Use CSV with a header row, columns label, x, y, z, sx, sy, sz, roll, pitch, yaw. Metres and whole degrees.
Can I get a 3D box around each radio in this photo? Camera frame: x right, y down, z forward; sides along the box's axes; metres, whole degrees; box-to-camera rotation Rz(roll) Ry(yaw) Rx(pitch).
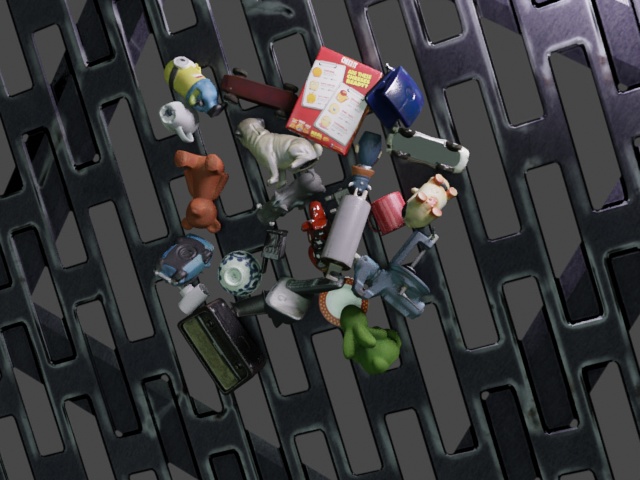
label,x,y,z,sx,sy,sz,roll,pitch,yaw
radio,-0.253,0.272,1.393,0.131,0.073,0.229,-35,90,28

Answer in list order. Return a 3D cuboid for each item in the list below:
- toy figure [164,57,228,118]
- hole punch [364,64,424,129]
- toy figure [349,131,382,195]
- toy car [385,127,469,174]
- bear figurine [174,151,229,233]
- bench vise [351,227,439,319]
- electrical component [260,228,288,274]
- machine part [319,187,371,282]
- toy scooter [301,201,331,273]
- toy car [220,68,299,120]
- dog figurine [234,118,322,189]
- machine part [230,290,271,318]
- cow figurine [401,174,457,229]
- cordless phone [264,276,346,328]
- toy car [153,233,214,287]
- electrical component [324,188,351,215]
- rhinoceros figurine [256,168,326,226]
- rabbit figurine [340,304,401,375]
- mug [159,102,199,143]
label,x,y,z,sx,sy,sz,roll,pitch,yaw
toy figure,-0.322,-0.386,1.369,0.089,0.082,0.180,-41,90,8
hole punch,0.186,-0.332,1.257,0.116,0.092,0.142,-48,114,-6
toy figure,0.112,-0.189,1.327,0.064,0.058,0.154,18,102,15
toy car,0.258,-0.217,1.303,0.202,0.056,0.073,19,103,8
bear figurine,-0.307,-0.117,1.364,0.120,0.132,0.195,11,90,10
bench vise,0.191,0.065,1.306,0.224,0.128,0.240,38,80,13
electrical component,-0.119,0.030,1.370,0.048,0.075,0.119,10,92,9
machine part,0.060,-0.017,1.273,0.079,0.079,0.243,18,72,7
toy scooter,-0.003,-0.004,1.319,0.075,0.135,0.183,-10,94,9
toy car,-0.151,-0.367,1.357,0.202,0.053,0.089,16,90,4
dog figurine,-0.105,-0.244,1.329,0.172,0.121,0.190,-29,84,2
machine part,-0.166,0.173,1.407,0.139,0.039,0.084,-9,98,8
cow figurine,0.251,-0.089,1.255,0.085,0.195,0.127,46,135,-2
cordless phone,-0.031,0.141,1.318,0.184,0.146,0.088,-12,110,23
toy car,-0.349,0.068,1.390,0.109,0.162,0.102,25,140,15
electrical component,0.062,-0.101,1.358,0.094,0.021,0.063,-21,90,10
rhinoceros figurine,-0.073,-0.101,1.333,0.190,0.112,0.073,-34,92,17
rabbit figurine,0.101,0.242,1.311,0.121,0.159,0.170,-37,91,20
mug,-0.363,-0.300,1.368,0.081,0.107,0.109,-16,90,11
